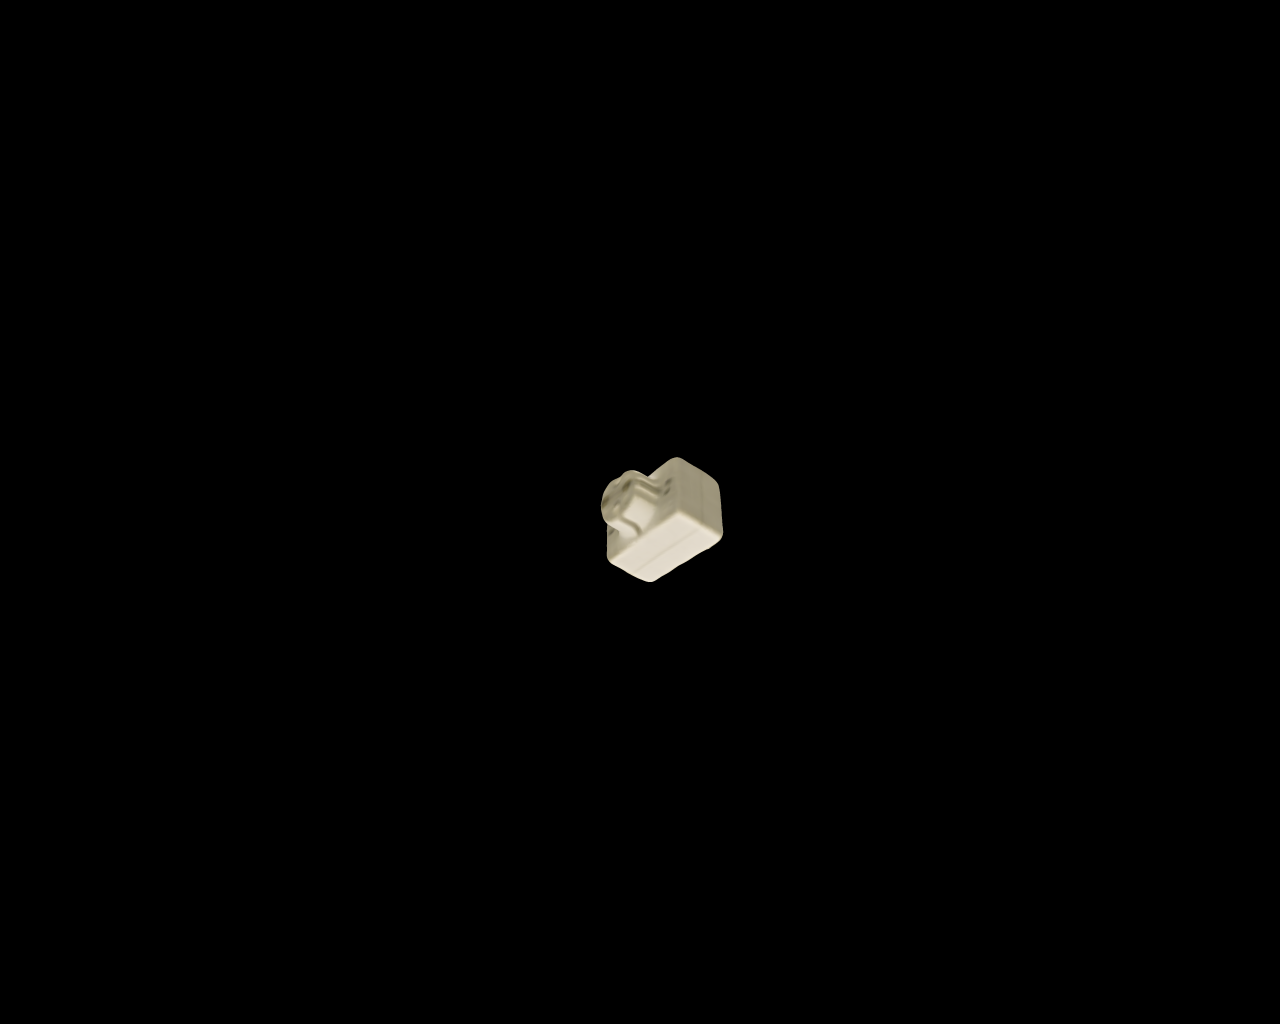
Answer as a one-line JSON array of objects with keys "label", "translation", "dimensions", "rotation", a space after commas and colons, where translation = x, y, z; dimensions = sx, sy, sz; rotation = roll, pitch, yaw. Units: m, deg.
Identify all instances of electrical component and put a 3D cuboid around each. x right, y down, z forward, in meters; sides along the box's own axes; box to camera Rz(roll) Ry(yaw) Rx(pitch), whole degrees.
[{"label": "electrical component", "translation": [0.001, -0.003, 0.650], "dimensions": [0.076, 0.047, 0.065], "rotation": [30, -49, -31]}]
